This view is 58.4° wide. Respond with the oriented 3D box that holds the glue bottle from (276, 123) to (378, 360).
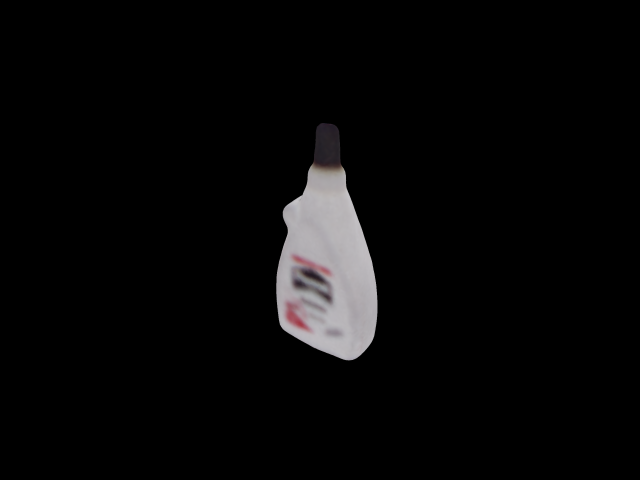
[{"bbox_3d":[0.004,0.001,0.400,0.078,0.173,0.037,18,36,27],"label":"glue bottle"}]
